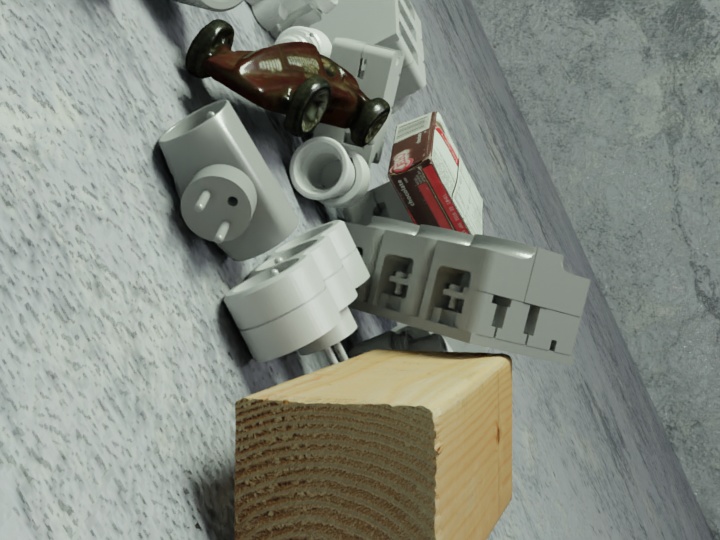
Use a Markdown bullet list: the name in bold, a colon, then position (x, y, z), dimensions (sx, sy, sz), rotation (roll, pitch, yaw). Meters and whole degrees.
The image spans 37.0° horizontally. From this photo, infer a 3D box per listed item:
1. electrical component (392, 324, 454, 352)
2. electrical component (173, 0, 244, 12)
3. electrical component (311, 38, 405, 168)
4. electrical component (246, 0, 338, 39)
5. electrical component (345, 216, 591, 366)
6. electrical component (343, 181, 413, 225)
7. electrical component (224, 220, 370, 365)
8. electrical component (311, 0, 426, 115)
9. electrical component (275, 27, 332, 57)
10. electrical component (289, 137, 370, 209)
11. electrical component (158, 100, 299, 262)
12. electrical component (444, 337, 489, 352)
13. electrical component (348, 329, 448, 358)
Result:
- **electrical component**: position (0.052, 0.106, 0.747), dimensions (0.073, 0.052, 0.138), rotation (54, 20, -38)
- **electrical component**: position (-0.123, -0.216, 0.634), dimensions (0.074, 0.052, 0.138), rotation (25, -21, 43)
- **electrical component**: position (-0.006, -0.130, 0.831), dimensions (0.050, 0.056, 0.089), rotation (-42, 146, -73)
- **electrical component**: position (-0.054, -0.222, 0.855), dimensions (0.078, 0.057, 0.058), rotation (32, 37, -63)
- **electrical component**: position (0.057, 0.008, 0.674), dimensions (0.089, 0.150, 0.061), rotation (14, 90, -38)
- **electrical component**: position (0.028, -0.027, 0.843), dimensions (0.095, 0.059, 0.053), rotation (36, 34, -60)
- **electrical component**: position (-0.025, 0.024, 0.613), dimensions (0.073, 0.052, 0.138), rotation (64, 16, -9)
- **electrical component**: position (0.006, -0.191, 0.947), dimensions (0.061, 0.089, 0.150), rotation (57, 18, -29)
- **electrical component**: position (-0.048, -0.168, 0.831), dimensions (0.040, 0.040, 0.078), rotation (66, 16, -3)
- **electrical component**: position (-0.020, -0.069, 0.773), dimensions (0.045, 0.045, 0.055), rotation (70, 16, 11)
- **electrical component**: position (-0.072, -0.040, 0.565), dimensions (0.077, 0.044, 0.079), rotation (60, 17, -21)
- **electrical component**: position (0.082, 0.038, 0.920), dimensions (0.076, 0.083, 0.047), rotation (29, 16, 6)
- **electrical component**: position (0.027, 0.060, 0.714), dimensions (0.043, 0.062, 0.043), rotation (56, 19, -32)
